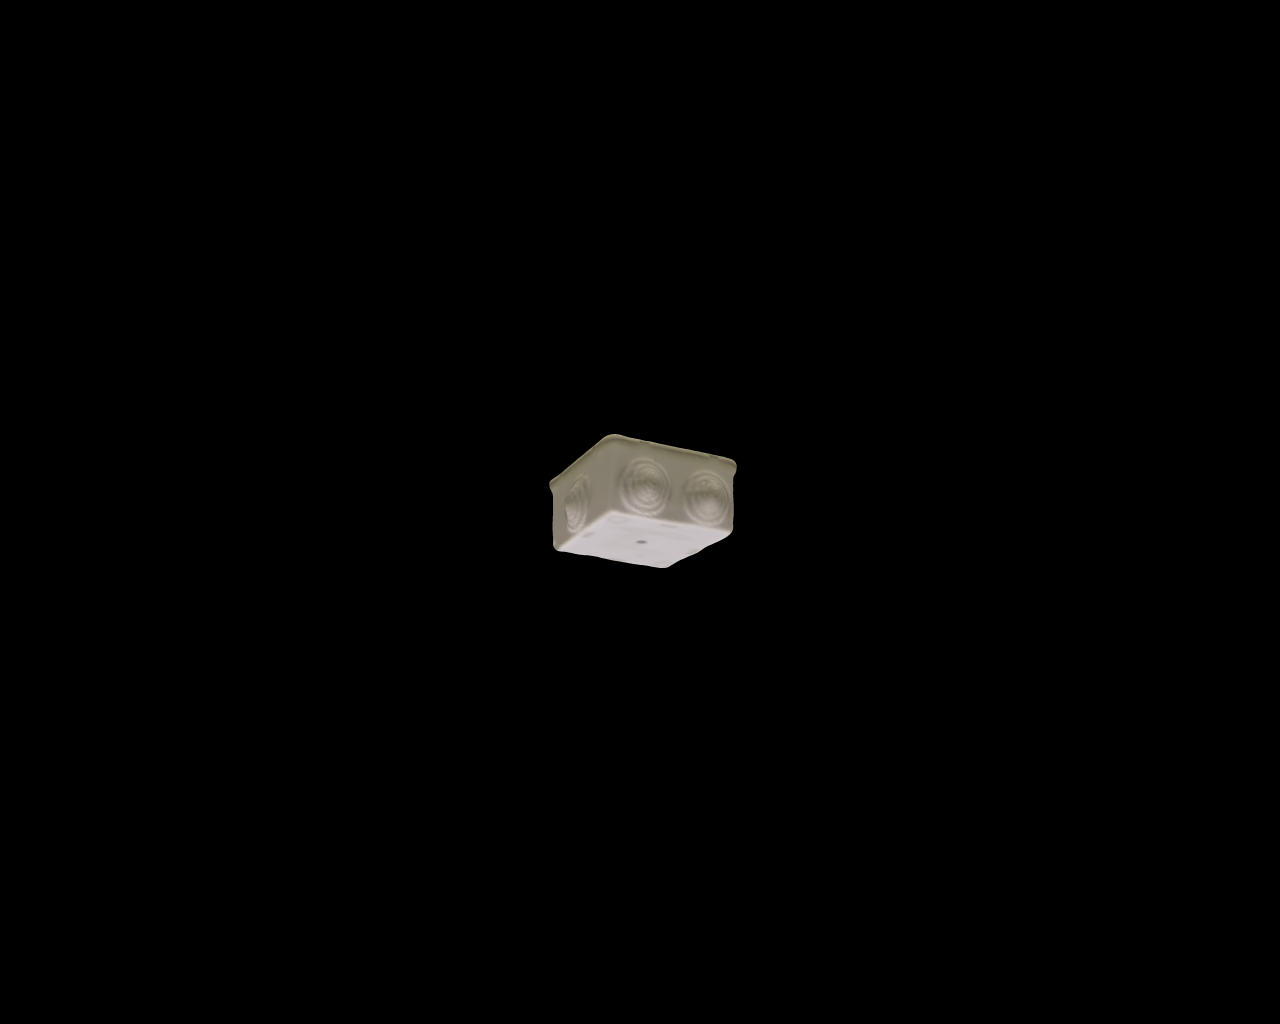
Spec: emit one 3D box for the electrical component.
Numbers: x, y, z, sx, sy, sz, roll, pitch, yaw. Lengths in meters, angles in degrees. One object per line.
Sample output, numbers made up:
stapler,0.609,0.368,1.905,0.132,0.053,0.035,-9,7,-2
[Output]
electrical component,0.001,-0.003,0.650,0.100,0.048,0.099,11,-23,-27
